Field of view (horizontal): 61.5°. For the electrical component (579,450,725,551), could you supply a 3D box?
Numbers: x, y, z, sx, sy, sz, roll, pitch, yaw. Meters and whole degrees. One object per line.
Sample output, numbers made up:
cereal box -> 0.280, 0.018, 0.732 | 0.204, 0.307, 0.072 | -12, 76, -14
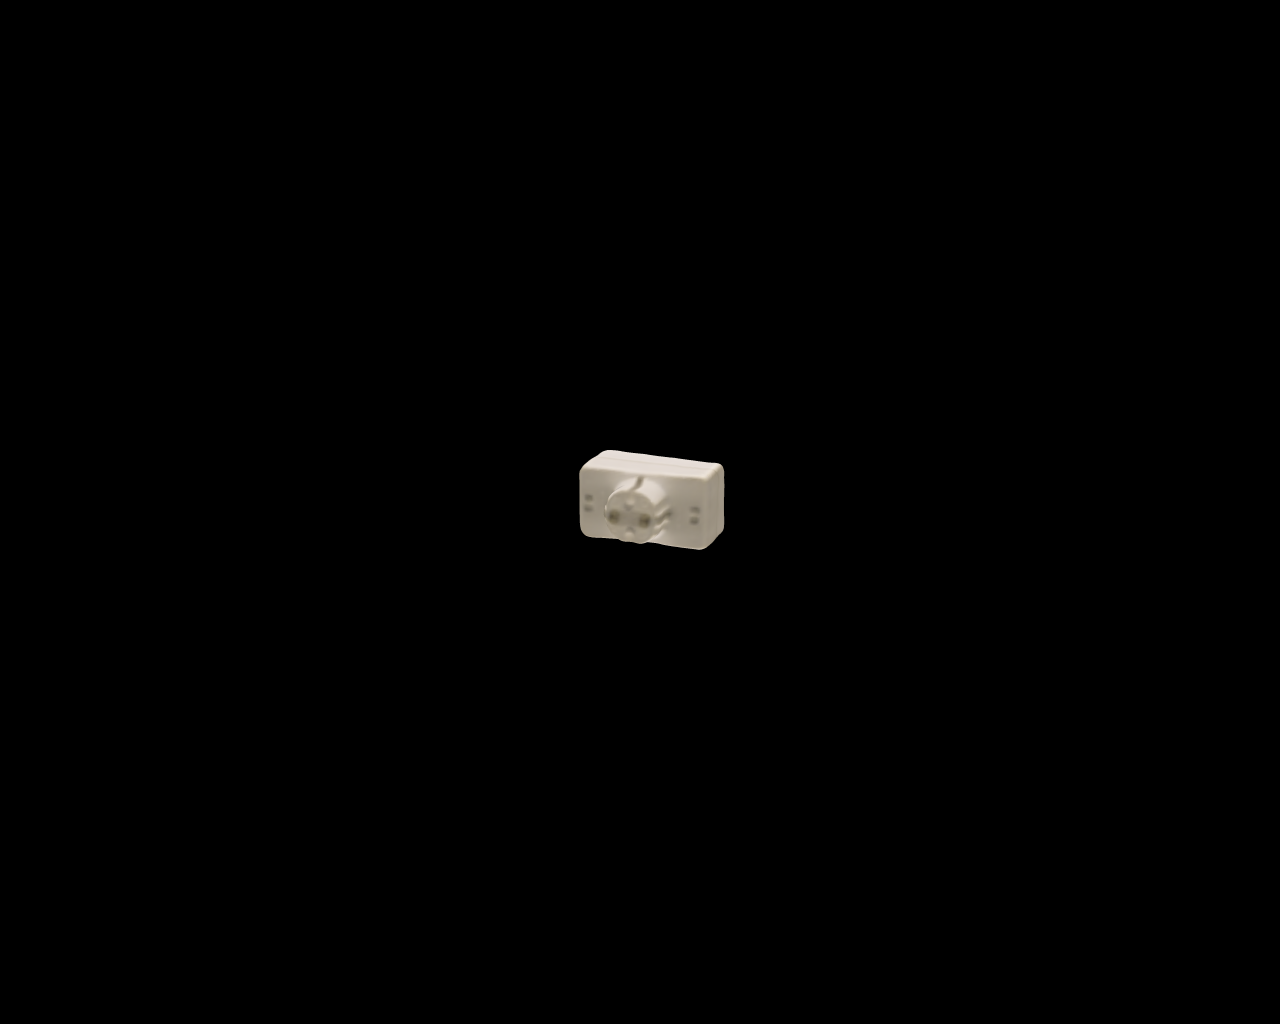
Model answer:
electrical component -> 0.001, -0.003, 0.650 | 0.083, 0.047, 0.076 | 7, 20, 20
